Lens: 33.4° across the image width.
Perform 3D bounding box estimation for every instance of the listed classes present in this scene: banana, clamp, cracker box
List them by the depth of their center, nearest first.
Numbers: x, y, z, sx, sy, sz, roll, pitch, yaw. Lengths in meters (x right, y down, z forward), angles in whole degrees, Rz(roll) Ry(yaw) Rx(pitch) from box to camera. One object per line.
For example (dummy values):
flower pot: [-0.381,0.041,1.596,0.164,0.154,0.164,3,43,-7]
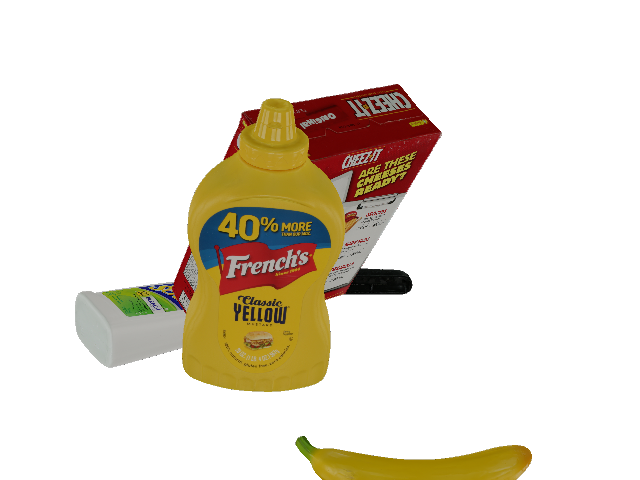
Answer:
banana: [0.080,0.184,0.858,0.197,0.037,0.069,5,38,-6]
cracker box: [-0.018,-0.023,0.887,0.163,0.072,0.214,-16,-32,-37]
clamp: [-0.035,0.051,1.077,0.210,0.036,0.164,18,37,25]

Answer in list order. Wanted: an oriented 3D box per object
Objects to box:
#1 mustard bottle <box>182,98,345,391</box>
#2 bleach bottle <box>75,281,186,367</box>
mustard bottle: [-0.034,0.003,0.660,0.096,0.192,0.058,5,30,-4]
bleach bottle: [-0.157,0.082,1.274,0.250,0.068,0.103,-12,31,-34]
